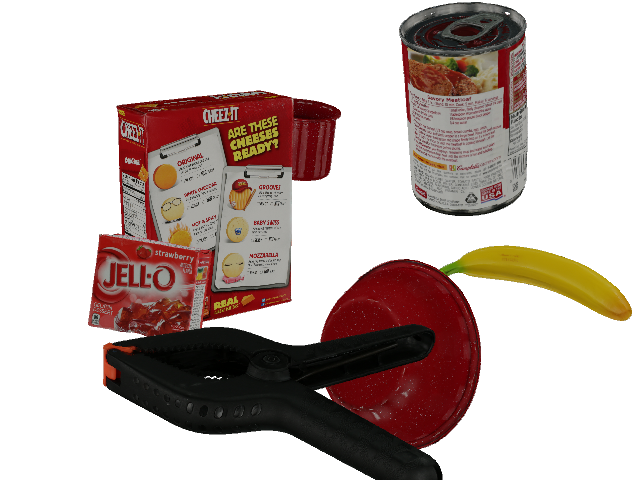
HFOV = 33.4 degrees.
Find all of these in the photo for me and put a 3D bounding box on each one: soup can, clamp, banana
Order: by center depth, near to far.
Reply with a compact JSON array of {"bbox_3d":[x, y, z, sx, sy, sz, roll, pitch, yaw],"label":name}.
[{"bbox_3d":[0.082,-0.073,0.600,0.068,0.102,0.068,-5,33,3],"label":"soup can"},{"bbox_3d":[-0.024,0.083,0.645,0.210,0.036,0.164,9,23,8],"label":"clamp"},{"bbox_3d":[0.225,0.039,1.087,0.198,0.037,0.069,11,47,27],"label":"banana"}]

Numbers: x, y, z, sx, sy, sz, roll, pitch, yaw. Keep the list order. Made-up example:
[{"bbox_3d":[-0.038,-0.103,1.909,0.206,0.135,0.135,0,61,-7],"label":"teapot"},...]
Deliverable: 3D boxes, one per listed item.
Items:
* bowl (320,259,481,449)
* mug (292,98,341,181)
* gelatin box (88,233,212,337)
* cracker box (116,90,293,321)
[{"bbox_3d":[0.051,0.094,0.886,0.162,0.162,0.055,0,-5,42],"label":"bowl"},{"bbox_3d":[-0.019,-0.127,1.330,0.093,0.081,0.117,16,24,22],"label":"mug"},{"bbox_3d":[-0.132,0.037,0.823,0.089,0.073,0.030,10,4,20],"label":"gelatin box"},{"bbox_3d":[-0.111,-0.032,1.045,0.163,0.214,0.072,-12,20,-35],"label":"cracker box"}]
